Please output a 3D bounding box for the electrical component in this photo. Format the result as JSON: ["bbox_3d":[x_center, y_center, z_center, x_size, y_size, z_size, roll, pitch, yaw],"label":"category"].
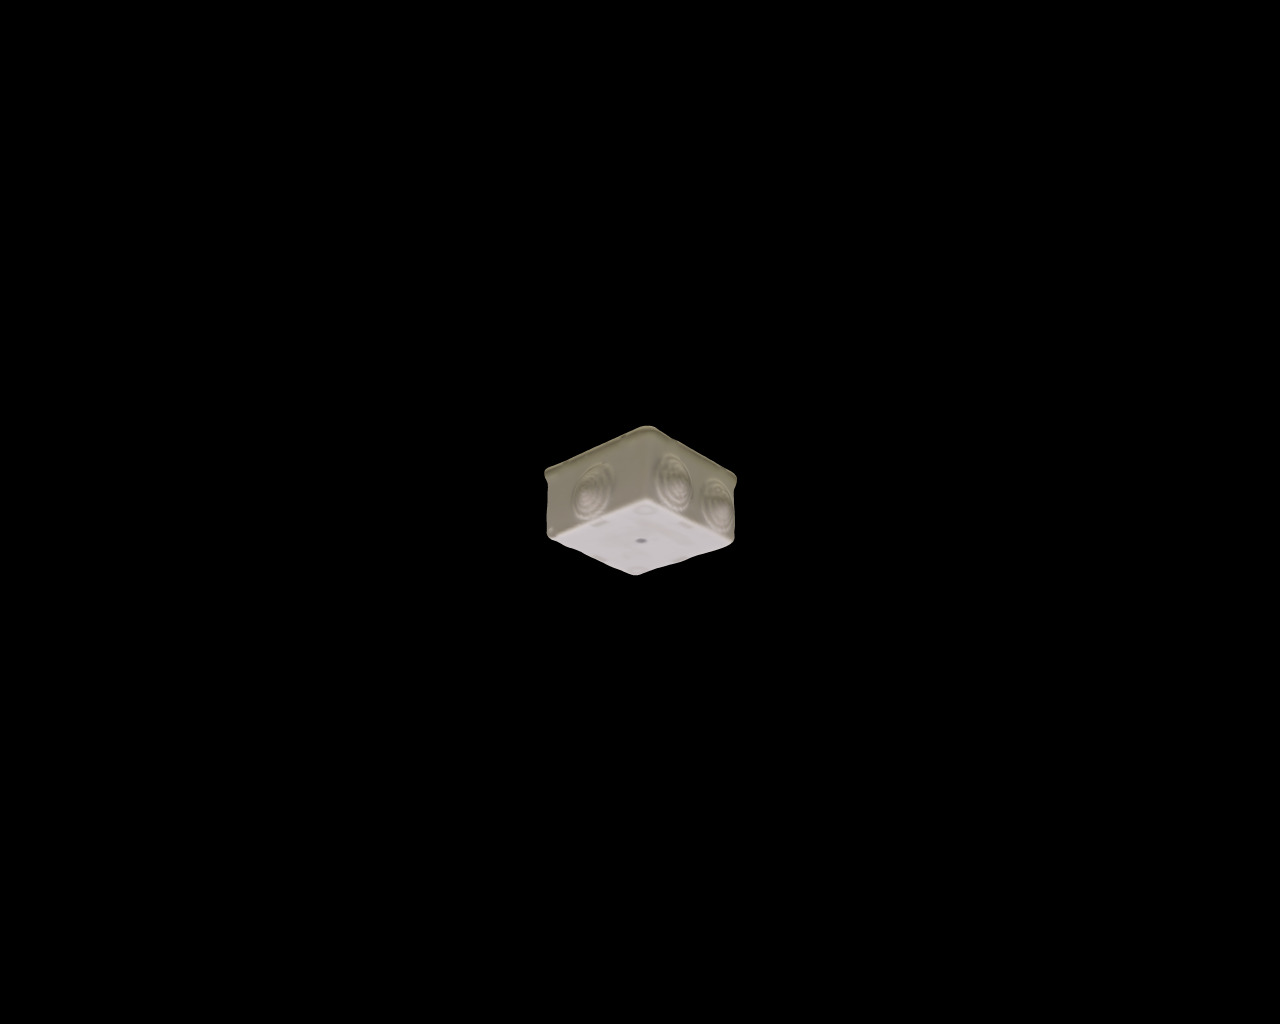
[{"bbox_3d":[0.001,-0.003,0.650,0.099,0.048,0.099,-21,-33,36],"label":"electrical component"}]
